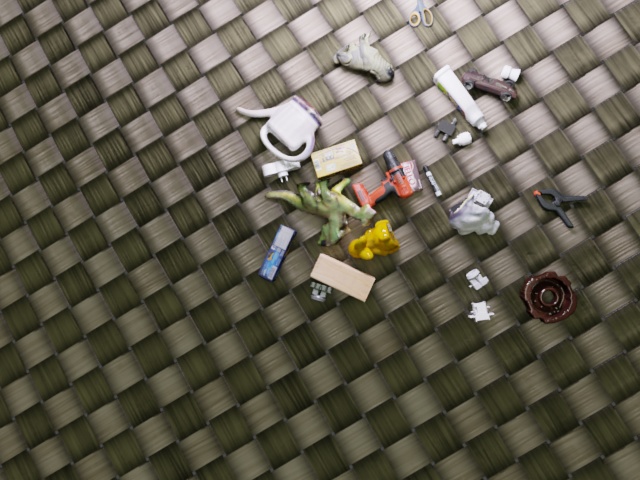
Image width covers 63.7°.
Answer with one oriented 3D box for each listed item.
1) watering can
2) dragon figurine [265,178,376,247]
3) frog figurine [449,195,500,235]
[{"bbox_3d":[-0.135,-0.434,1.869,0.224,0.103,0.351,-44,72,-1],"label":"watering can"},{"bbox_3d":[0.006,-0.092,1.822,0.408,0.123,0.242,-9,93,25],"label":"dragon figurine"},{"bbox_3d":[0.528,-0.061,1.764,0.159,0.125,0.135,45,124,-2],"label":"frog figurine"}]
